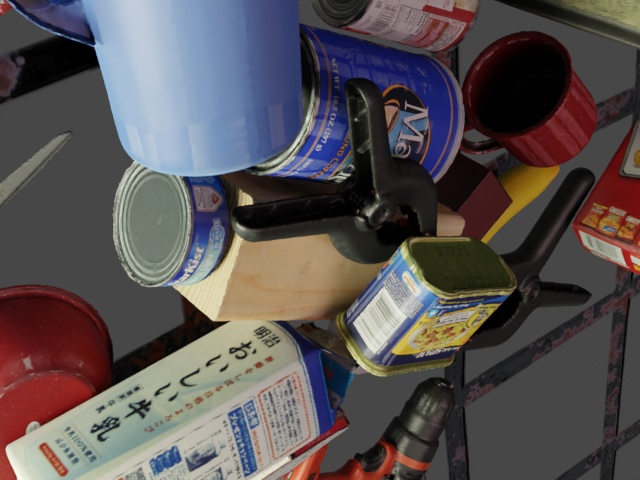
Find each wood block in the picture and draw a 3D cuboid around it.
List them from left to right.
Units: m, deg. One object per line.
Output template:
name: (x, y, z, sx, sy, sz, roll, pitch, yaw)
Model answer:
wood block: (-0.005, 0.000, 0.774, 0.205, 0.091, 0.090, 4, 112, -42)

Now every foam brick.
foam brick: (0.111, -0.026, 0.886, 0.078, 0.053, 0.051, -49, 137, -4)

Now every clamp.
clamp: (0.019, -0.021, 0.683, 0.120, 0.039, 0.171, -38, 142, 7)
clamp: (0.194, 0.047, 1.017, 0.209, 0.036, 0.164, -38, 135, -21)

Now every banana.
banana: (0.138, -0.005, 0.938, 0.198, 0.037, 0.069, -51, 153, -2)

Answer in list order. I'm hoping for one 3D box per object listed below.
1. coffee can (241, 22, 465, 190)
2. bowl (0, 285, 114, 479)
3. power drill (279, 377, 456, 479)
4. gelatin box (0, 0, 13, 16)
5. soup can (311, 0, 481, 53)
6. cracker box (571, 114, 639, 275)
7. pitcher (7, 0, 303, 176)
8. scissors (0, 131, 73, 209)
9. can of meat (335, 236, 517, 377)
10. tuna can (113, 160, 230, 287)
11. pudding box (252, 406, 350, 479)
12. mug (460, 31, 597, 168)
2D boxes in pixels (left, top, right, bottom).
coffee can: (0.015, -0.088, 0.726, 0.140, 0.103, 0.103, 5, 112, -42)
bowl: (-0.198, 0.112, 0.704, 0.161, 0.055, 0.162, -21, 127, -30)
power drill: (0.030, 0.199, 0.955, 0.187, 0.057, 0.184, 14, 106, -45)
gelatin box: (-0.175, -0.169, 0.561, 0.073, 0.030, 0.089, -40, 136, -16)
soup can: (0.052, -0.170, 0.731, 0.102, 0.069, 0.068, 4, 113, -42)
cracker box: (0.360, -0.056, 0.982, 0.213, 0.164, 0.072, -56, 144, -10)
pitcher: (-0.083, -0.157, 0.556, 0.144, 0.149, 0.243, -55, 147, -48)
scissors: (-0.236, -0.002, 0.625, 0.202, 0.016, 0.096, -55, 137, 1)
can of meat: (0.075, 0.043, 0.736, 0.101, 0.057, 0.084, -1, 139, -44)
tuna can: (-0.097, -0.012, 0.689, 0.033, 0.086, 0.086, 1, 115, -44)
pudding box: (-0.042, 0.168, 0.834, 0.114, 0.039, 0.089, -42, 165, 30)
mug: (0.163, -0.103, 0.867, 0.117, 0.093, 0.081, -31, 147, 21)
